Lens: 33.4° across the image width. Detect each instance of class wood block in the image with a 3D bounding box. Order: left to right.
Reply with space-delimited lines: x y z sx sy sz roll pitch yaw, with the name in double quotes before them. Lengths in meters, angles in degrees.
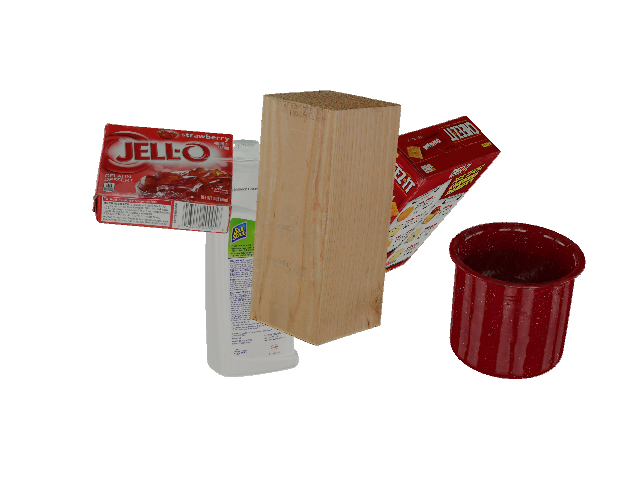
"wood block" 0.002 -0.024 0.956 0.090 0.206 0.090 18 21 40

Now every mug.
"mug" 0.131 0.038 0.763 0.093 0.081 0.117 -8 29 -16

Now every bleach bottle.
"bleach bottle" -0.074 0.017 1.155 0.102 0.251 0.068 -6 14 -28

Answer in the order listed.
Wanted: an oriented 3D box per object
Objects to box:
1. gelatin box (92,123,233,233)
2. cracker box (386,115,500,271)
"gelatin box" -0.104 -0.043 0.715 0.089 0.030 0.073 5 44 -8
"cracker box" 0.088 -0.040 1.242 0.163 0.072 0.214 -22 -24 -48
